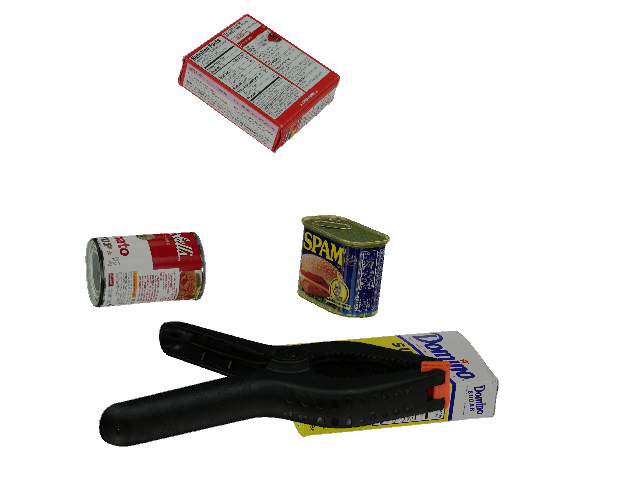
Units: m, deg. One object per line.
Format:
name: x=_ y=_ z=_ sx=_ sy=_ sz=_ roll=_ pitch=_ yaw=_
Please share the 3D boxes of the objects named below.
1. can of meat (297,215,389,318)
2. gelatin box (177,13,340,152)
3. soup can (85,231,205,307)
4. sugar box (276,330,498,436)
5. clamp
can of meat: x=0.021 y=0.027 z=1.117 sx=0.057 sy=0.084 sz=0.102 roll=-6 pitch=20 yaw=-36
gelatin box: x=-0.043 y=-0.112 z=0.749 sx=0.089 sy=0.030 sz=0.073 roll=35 pitch=51 yaw=11
soup can: x=-0.170 y=0.028 z=1.031 sx=0.102 sy=0.068 sz=0.069 roll=-4 pitch=1 yaw=-24
sugar box: x=0.056 y=0.122 z=0.931 sx=0.176 sy=0.048 sz=0.093 roll=-6 pitch=26 yaw=-15
clamp: x=-0.025 y=0.086 z=0.683 sx=0.210 sy=0.036 sz=0.164 roll=-1 pitch=16 yaw=-2
